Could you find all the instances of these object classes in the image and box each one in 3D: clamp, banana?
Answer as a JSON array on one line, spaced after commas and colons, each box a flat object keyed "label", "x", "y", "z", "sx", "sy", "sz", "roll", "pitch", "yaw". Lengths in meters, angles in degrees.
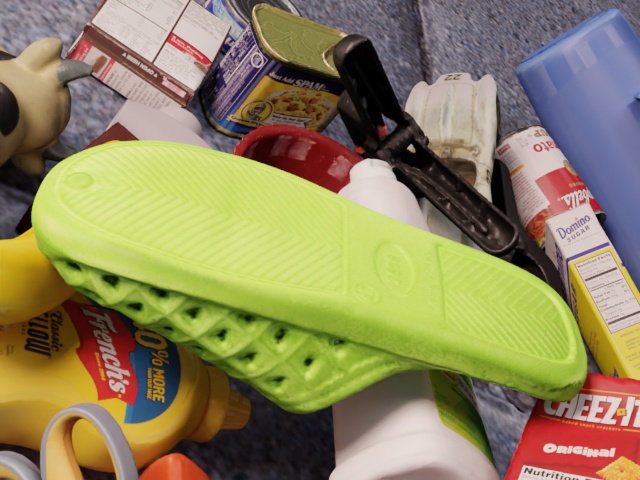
[{"label": "clamp", "x": 0.047, "y": -0.073, "z": 0.720, "sx": 0.164, "sy": 0.036, "sz": 0.210, "roll": 51, "pitch": -2, "yaw": -17}, {"label": "banana", "x": -0.130, "y": -0.003, "z": 0.501, "sx": 0.197, "sy": 0.037, "sz": 0.069, "roll": -36, "pitch": 125, "yaw": -71}, {"label": "clamp", "x": 0.138, "y": 0.005, "z": 0.870, "sx": 0.120, "sy": 0.039, "sz": 0.171, "roll": -7, "pitch": 58, "yaw": -30}]

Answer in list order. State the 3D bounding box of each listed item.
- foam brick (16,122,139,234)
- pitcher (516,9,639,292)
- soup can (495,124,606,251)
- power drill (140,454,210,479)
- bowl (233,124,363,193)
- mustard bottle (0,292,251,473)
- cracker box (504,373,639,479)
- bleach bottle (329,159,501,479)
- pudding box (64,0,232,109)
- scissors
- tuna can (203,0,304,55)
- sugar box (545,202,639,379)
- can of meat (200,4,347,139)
[{"label": "foam brick", "x": -0.128, "y": -0.022, "z": 0.623, "sx": 0.053, "sy": 0.051, "sz": 0.078, "roll": 41, "pitch": 35, "yaw": -5}, {"label": "pitcher", "x": 0.288, "y": -0.084, "z": 0.965, "sx": 0.243, "sy": 0.149, "sz": 0.144, "roll": 58, "pitch": 29, "yaw": -4}, {"label": "soup can", "x": 0.198, "y": -0.044, "z": 0.951, "sx": 0.068, "sy": 0.069, "sz": 0.102, "roll": -4, "pitch": 56, "yaw": -46}, {"label": "power drill", "x": -0.007, "y": 0.171, "z": 0.539, "sx": 0.187, "sy": 0.057, "sz": 0.184, "roll": 24, "pitch": 40, "yaw": -26}, {"label": "bowl", "x": -0.005, "y": 0.001, "z": 0.717, "sx": 0.162, "sy": 0.055, "sz": 0.162, "roll": 26, "pitch": 39, "yaw": -24}, {"label": "mustard bottle", "x": -0.119, "y": 0.067, "z": 0.534, "sx": 0.191, "sy": 0.058, "sz": 0.096, "roll": 20, "pitch": 35, "yaw": -31}, {"label": "cracker box", "x": 0.118, "y": 0.195, "z": 0.513, "sx": 0.213, "sy": 0.072, "sz": 0.164, "roll": -58, "pitch": 141, "yaw": -39}, {"label": "bleach bottle", "x": 0.041, "y": 0.044, "z": 0.605, "sx": 0.102, "sy": 0.068, "sz": 0.251, "roll": 45, "pitch": 27, "yaw": -41}, {"label": "pudding box", "x": -0.120, "y": -0.143, "z": 0.766, "sx": 0.090, "sy": 0.039, "sz": 0.113, "roll": 33, "pitch": 35, "yaw": -13}, {"label": "scissors", "x": -0.109, "y": 0.173, "z": 0.460, "sx": 0.016, "sy": 0.096, "sz": 0.202, "roll": 8, "pitch": 77, "yaw": -67}, {"label": "tuna can", "x": -0.052, "y": -0.177, "z": 0.869, "sx": 0.086, "sy": 0.034, "sz": 0.086, "roll": 26, "pitch": 39, "yaw": -23}, {"label": "sugar box", "x": 0.236, "y": 0.066, "z": 0.860, "sx": 0.093, "sy": 0.048, "sz": 0.176, "roll": 67, "pitch": -1, "yaw": -59}, {"label": "can of meat", "x": -0.027, "y": -0.116, "z": 0.789, "sx": 0.101, "sy": 0.084, "sz": 0.057, "roll": 11, "pitch": 46, "yaw": -38}]
